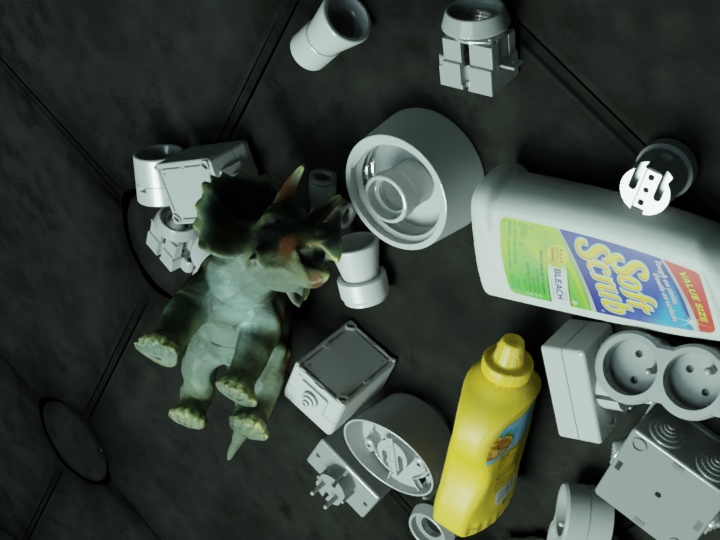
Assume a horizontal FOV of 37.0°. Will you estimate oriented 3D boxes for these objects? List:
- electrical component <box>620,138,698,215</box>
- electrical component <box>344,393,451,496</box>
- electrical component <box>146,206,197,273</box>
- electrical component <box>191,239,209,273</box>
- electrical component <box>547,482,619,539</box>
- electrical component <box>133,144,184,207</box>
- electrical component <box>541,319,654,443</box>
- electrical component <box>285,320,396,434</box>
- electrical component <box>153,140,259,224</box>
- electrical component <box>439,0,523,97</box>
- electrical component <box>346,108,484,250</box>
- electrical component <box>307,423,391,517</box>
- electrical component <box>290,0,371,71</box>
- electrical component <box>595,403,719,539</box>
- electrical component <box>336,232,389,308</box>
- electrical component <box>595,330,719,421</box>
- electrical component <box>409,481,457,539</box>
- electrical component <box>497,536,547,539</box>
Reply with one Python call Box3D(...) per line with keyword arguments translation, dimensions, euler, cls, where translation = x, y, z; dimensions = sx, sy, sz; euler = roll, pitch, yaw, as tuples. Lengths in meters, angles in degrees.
Box3D(translation=(0.198, -0.061, 0.716), dimensions=(0.040, 0.046, 0.040), euler=(20, 127, 28), cls="electrical component")
Box3D(translation=(0.037, 0.166, 1.009), dimensions=(0.099, 0.064, 0.099), euler=(23, 130, 30), cls="electrical component")
Box3D(translation=(-0.188, -0.037, 1.096), dimensions=(0.066, 0.048, 0.055), euler=(47, 143, 19), cls="electrical component")
Box3D(translation=(-0.147, 0.014, 1.090), dimensions=(0.073, 0.052, 0.138), euler=(53, 146, 43), cls="electrical component")
Box3D(translation=(0.200, 0.243, 0.918), dimensions=(0.074, 0.052, 0.138), euler=(7, 122, 0), cls="electrical component")
Box3D(translation=(-0.195, -0.094, 1.060), dimensions=(0.055, 0.055, 0.047), euler=(16, 123, 35), cls="electrical component")
Box3D(translation=(0.190, 0.087, 0.826), dimensions=(0.076, 0.047, 0.083), euler=(5, 120, 41), cls="electrical component")
Box3D(translation=(-0.024, 0.105, 1.001), dimensions=(0.062, 0.096, 0.061), euler=(41, 139, 15), cls="electrical component")
Box3D(translation=(-0.133, -0.083, 1.001), dimensions=(0.096, 0.061, 0.061), euler=(0, 116, 43), cls="electrical component")
Box3D(translation=(0.083, -0.160, 0.761), dimensions=(0.066, 0.048, 0.055), euler=(21, 137, 33), cls="electrical component")
Box3D(translation=(0.038, -0.067, 0.853), dimensions=(0.108, 0.060, 0.108), euler=(24, 131, 31), cls="electrical component")
Box3D(translation=(-0.019, 0.211, 1.083), dimensions=(0.083, 0.076, 0.047), euler=(44, 138, 11), cls="electrical component")
Box3D(translation=(-0.026, -0.185, 0.850), dimensions=(0.044, 0.044, 0.065), euler=(58, 144, -4), cls="electrical component")
Box3D(translation=(0.239, 0.161, 0.828), dimensions=(0.100, 0.048, 0.099), euler=(37, 135, 21), cls="electrical component")
Box3D(translation=(0.000, 0.000, 0.947), dimensions=(0.045, 0.045, 0.055), euler=(9, 122, 39), cls="electrical component")
Box3D(translation=(0.243, 0.077, 0.755), dimensions=(0.138, 0.074, 0.052), euler=(11, 94, 32), cls="electrical component")
Box3D(translation=(0.079, 0.232, 1.022), dimensions=(0.048, 0.055, 0.066), euler=(16, 127, 35), cls="electrical component")
Box3D(translation=(0.149, 0.265, 0.991), dimensions=(0.046, 0.040, 0.040), euler=(-12, 108, 52), cls="electrical component")
